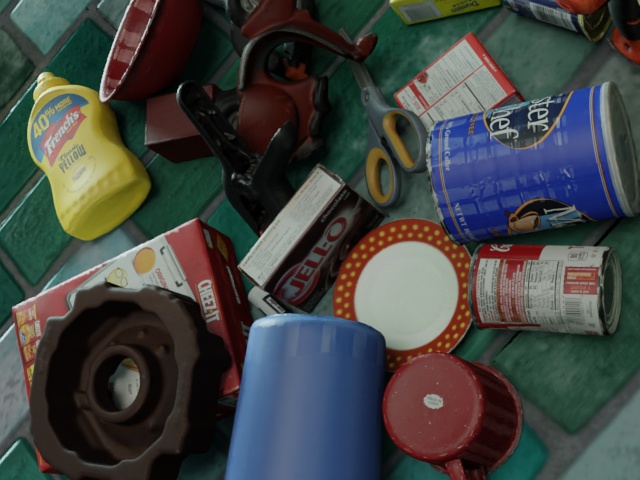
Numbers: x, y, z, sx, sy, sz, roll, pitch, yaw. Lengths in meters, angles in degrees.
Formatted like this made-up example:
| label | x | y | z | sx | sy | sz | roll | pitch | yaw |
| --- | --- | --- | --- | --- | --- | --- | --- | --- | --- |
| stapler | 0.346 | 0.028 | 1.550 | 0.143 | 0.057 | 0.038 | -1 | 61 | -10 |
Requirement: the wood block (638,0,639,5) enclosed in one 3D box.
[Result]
| label | x | y | z | sx | sy | sz | roll | pitch | yaw |
| --- | --- | --- | --- | --- | --- | --- | --- | --- | --- |
| wood block | 0.289 | -0.108 | 0.714 | 0.091 | 0.205 | 0.090 | -29 | 63 | 17 |

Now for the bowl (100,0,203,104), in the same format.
| label | x | y | z | sx | sy | sz | roll | pitch | yaw |
| --- | --- | --- | --- | --- | --- | --- | --- | --- | --- |
| bowl | -0.158 | -0.198 | 1.039 | 0.162 | 0.055 | 0.162 | -48 | 30 | 39 |

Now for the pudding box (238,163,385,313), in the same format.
| label | x | y | z | sx | sy | sz | roll | pitch | yaw |
| --- | --- | --- | --- | --- | --- | --- | --- | --- | --- |
| pudding box | -0.006 | 0.001 | 0.901 | 0.039 | 0.090 | 0.113 | 37 | 92 | 29 |

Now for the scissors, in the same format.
| label | x | y | z | sx | sy | sz | roll | pitch | yaw |
| --- | --- | --- | --- | --- | --- | --- | --- | --- | --- |
| scissors | 0.043 | -0.105 | 0.947 | 0.202 | 0.016 | 0.096 | 56 | 134 | 49 |

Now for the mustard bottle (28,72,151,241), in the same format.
| label | x | y | z | sx | sy | sz | roll | pitch | yaw |
| --- | --- | --- | --- | --- | --- | --- | --- | --- | --- |
| mustard bottle | -0.245 | -0.099 | 1.076 | 0.096 | 0.058 | 0.192 | -39 | 60 | 15 |

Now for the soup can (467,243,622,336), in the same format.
| label | x | y | z | sx | sy | sz | roll | pitch | yaw |
| --- | --- | --- | --- | --- | --- | --- | --- | --- | --- |
| soup can | 0.171 | 0.037 | 0.810 | 0.102 | 0.068 | 0.068 | 1 | 75 | 27 |

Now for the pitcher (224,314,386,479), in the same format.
| label | x | y | z | sx | sy | sz | roll | pitch | yaw |
| --- | --- | --- | --- | --- | --- | --- | --- | --- | --- |
| pitcher | -0.019 | 0.185 | 0.824 | 0.149 | 0.145 | 0.243 | 3 | 77 | 11 |

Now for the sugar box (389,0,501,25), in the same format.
| label | x | y | z | sx | sy | sz | roll | pitch | yaw |
| --- | --- | --- | --- | --- | --- | --- | --- | --- | --- |
| sugar box | 0.112 | -0.288 | 0.958 | 0.093 | 0.048 | 0.176 | -6 | 68 | 25 |

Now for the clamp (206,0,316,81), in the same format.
| label | x | y | z | sx | sy | sz | roll | pitch | yaw |
| --- | --- | --- | --- | --- | --- | --- | --- | --- | --- |
| clamp | -0.066 | -0.234 | 1.038 | 0.165 | 0.036 | 0.210 | -29 | 66 | 28 |

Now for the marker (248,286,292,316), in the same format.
| label | x | y | z | sx | sy | sz | roll | pitch | yaw |
| --- | --- | --- | --- | --- | --- | --- | --- | --- | --- |
| marker | -0.018 | 0.080 | 0.924 | 0.121 | 0.020 | 0.020 | 41 | 95 | 31 |

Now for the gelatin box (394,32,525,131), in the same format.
| label | x | y | z | sx | sy | sz | roll | pitch | yaw |
| --- | --- | --- | --- | --- | --- | --- | --- | --- | --- |
| gelatin box | 0.117 | -0.120 | 0.910 | 0.089 | 0.030 | 0.073 | -39 | 61 | 15 |

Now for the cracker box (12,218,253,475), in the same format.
| label | x | y | z | sx | sy | sz | roll | pitch | yaw |
| --- | --- | --- | --- | --- | --- | --- | --- | --- | --- |
| cracker box | -0.164 | 0.101 | 0.964 | 0.214 | 0.072 | 0.164 | -25 | 66 | 18 |

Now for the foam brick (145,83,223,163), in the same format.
| label | x | y | z | sx | sy | sz | roll | pitch | yaw |
| --- | --- | --- | --- | --- | --- | --- | --- | --- | --- |
| foam brick | -0.121 | -0.111 | 1.019 | 0.078 | 0.053 | 0.051 | -8 | 71 | 25 |

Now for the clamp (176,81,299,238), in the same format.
| label | x | y | z | sx | sy | sz | roll | pitch | yaw |
| --- | --- | --- | --- | --- | --- | --- | --- | --- | --- |
| clamp | -0.064 | -0.062 | 0.905 | 0.120 | 0.171 | 0.039 | 36 | 62 | 25 |

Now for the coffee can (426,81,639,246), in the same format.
| label | x | y | z | sx | sy | sz | roll | pitch | yaw |
| --- | --- | --- | --- | --- | --- | --- | --- | --- | --- |
| coffee can | 0.165 | -0.057 | 0.823 | 0.140 | 0.102 | 0.103 | -10 | 70 | 24 |

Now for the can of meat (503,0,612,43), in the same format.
| label | x | y | z | sx | sy | sz | roll | pitch | yaw |
| --- | --- | --- | --- | --- | --- | --- | --- | --- | --- |
| can of meat | 0.209 | -0.225 | 0.881 | 0.084 | 0.057 | 0.102 | 27 | 87 | 33 |

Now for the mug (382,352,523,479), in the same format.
| label | x | y | z | sx | sy | sz | roll | pitch | yaw |
| --- | --- | --- | --- | --- | --- | --- | --- | --- | --- |
| mug | 0.100 | 0.142 | 0.806 | 0.093 | 0.081 | 0.117 | -20 | 66 | 21 |

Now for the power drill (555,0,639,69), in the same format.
| label | x | y | z | sx | sy | sz | roll | pitch | yaw |
| --- | --- | --- | --- | --- | --- | --- | --- | --- | --- |
| power drill | 0.255 | -0.215 | 0.778 | 0.184 | 0.187 | 0.057 | -46 | 58 | 9 |
